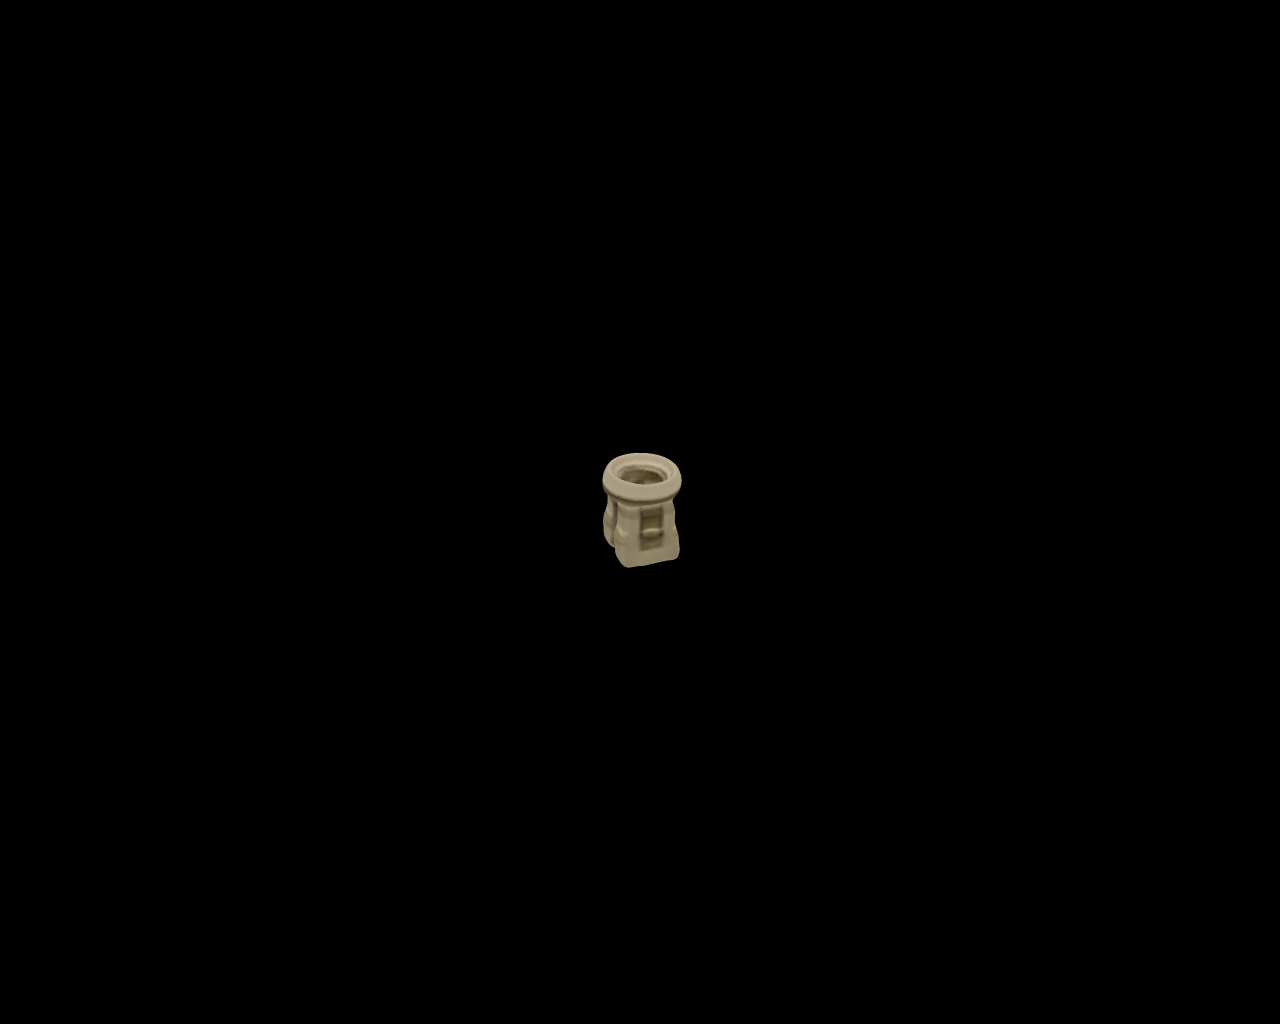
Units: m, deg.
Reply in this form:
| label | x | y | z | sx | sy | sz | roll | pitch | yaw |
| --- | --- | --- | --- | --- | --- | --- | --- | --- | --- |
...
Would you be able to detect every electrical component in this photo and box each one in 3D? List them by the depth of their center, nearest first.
| label | x | y | z | sx | sy | sz | roll | pitch | yaw |
| --- | --- | --- | --- | --- | --- | --- | --- | --- | --- |
| electrical component | 0.001 | -0.003 | 0.650 | 0.048 | 0.055 | 0.066 | -9 | 30 | -16 |
